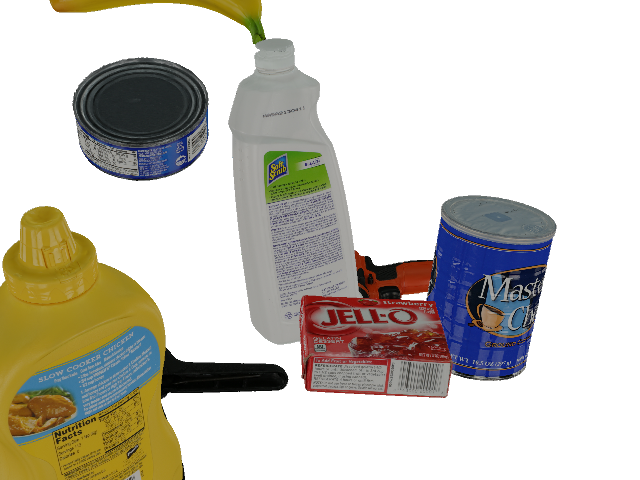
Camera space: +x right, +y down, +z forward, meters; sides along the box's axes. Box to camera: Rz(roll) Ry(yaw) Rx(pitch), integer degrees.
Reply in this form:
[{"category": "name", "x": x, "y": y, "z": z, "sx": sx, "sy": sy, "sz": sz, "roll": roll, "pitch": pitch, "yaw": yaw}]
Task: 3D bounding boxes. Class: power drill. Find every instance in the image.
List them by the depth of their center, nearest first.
[{"category": "power drill", "x": 0.097, "y": 0.060, "z": 1.221, "sx": 0.187, "sy": 0.057, "sz": 0.184, "roll": -1, "pitch": 28, "yaw": -1}]

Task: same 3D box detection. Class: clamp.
[{"category": "clamp", "x": -0.146, "y": 0.127, "z": 0.976, "sx": 0.210, "sy": 0.036, "sz": 0.164, "roll": 25, "pitch": 37, "yaw": 31}]

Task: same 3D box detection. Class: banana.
[{"category": "banana", "x": -0.130, "y": -0.210, "z": 0.899, "sx": 0.198, "sy": 0.069, "sz": 0.037, "roll": 11, "pitch": -41, "yaw": 16}]

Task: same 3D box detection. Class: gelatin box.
[{"category": "gelatin box", "x": 0.032, "y": 0.064, "z": 0.662, "sx": 0.089, "sy": 0.030, "sz": 0.073, "roll": 4, "pitch": 26, "yaw": -4}]

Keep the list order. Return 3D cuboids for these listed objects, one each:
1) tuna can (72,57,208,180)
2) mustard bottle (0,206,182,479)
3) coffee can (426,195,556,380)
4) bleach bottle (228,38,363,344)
[{"category": "tuna can", "x": -0.115, "y": -0.079, "z": 0.690, "sx": 0.086, "sy": 0.086, "sz": 0.034, "roll": 0, "pitch": -43, "yaw": -4}, {"category": "mustard bottle", "x": -0.119, "y": 0.068, "z": 0.513, "sx": 0.096, "sy": 0.192, "sz": 0.058, "roll": -25, "pitch": 42, "yaw": -30}, {"category": "coffee can", "x": 0.150, "y": 0.042, "z": 0.973, "sx": 0.103, "sy": 0.140, "sz": 0.103, "roll": 6, "pitch": 22, "yaw": -3}, {"category": "bleach bottle", "x": -0.020, "y": -0.042, "z": 0.876, "sx": 0.102, "sy": 0.251, "sz": 0.068, "roll": -17, "pitch": 30, "yaw": -23}]
